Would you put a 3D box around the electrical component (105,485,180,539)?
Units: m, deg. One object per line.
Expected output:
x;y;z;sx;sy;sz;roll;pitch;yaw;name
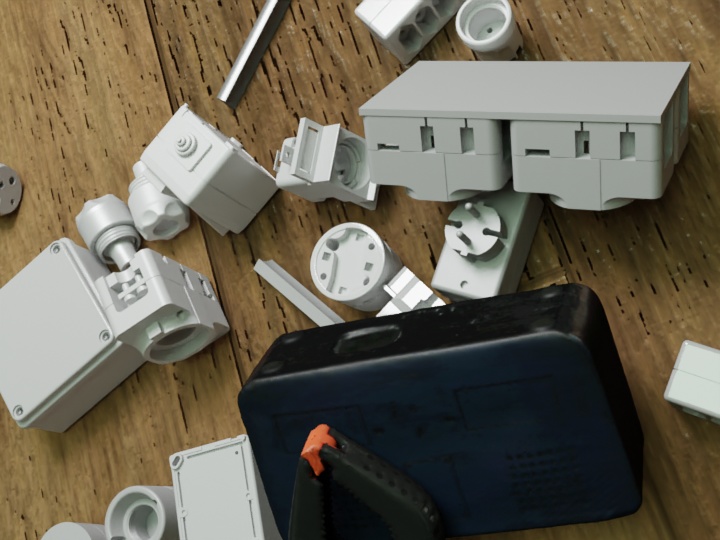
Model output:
-0.148;0.180;0.766;0.055;0.047;0.055;-7;73;22;electrical component

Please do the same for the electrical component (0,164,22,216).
-0.323;-0.069;0.914;0.055;0.045;0.045;4;77;24;electrical component

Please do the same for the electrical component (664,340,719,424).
0.235;0.058;0.635;0.083;0.047;0.075;19;84;27;electrical component

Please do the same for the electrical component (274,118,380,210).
-0.024;-0.074;0.774;0.064;0.081;0.042;-1;73;47;electrical component

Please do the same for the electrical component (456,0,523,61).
0.094;-0.168;0.762;0.040;0.046;0.040;-6;73;22;electrical component

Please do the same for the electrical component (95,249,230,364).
-0.141;0.031;0.781;0.050;0.089;0.055;-33;65;12;electrical component

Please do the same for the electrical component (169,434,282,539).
-0.083;0.167;0.734;0.062;0.061;0.096;-18;69;18;electrical component

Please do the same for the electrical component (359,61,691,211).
0.108;-0.090;0.693;0.186;0.105;0.060;5;118;24;electrical component

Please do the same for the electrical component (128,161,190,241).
-0.161;-0.057;0.842;0.043;0.043;0.062;-31;64;13;electrical component

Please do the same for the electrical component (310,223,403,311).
0.000;0.000;0.754;0.055;0.047;0.055;-6;73;22;electrical component

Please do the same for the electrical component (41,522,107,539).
-0.237;0.242;0.771;0.052;0.074;0.138;37;92;27;electrical component

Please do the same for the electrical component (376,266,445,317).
0.039;0.044;0.719;0.057;0.058;0.078;-47;63;2;electrical component

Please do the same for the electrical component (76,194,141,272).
-0.193;-0.025;0.846;0.043;0.043;0.062;-39;65;9;electrical component

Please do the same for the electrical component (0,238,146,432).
-0.232;0.051;0.834;0.109;0.056;0.108;-40;64;8;electrical component

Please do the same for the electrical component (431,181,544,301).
0.080;-0.022;0.710;0.047;0.076;0.083;15;82;26;electrical component

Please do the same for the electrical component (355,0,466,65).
0.032;-0.213;0.801;0.083;0.047;0.075;-46;64;5;electrical component

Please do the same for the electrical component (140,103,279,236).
-0.115;-0.073;0.796;0.062;0.096;0.061;43;95;27;electrical component
